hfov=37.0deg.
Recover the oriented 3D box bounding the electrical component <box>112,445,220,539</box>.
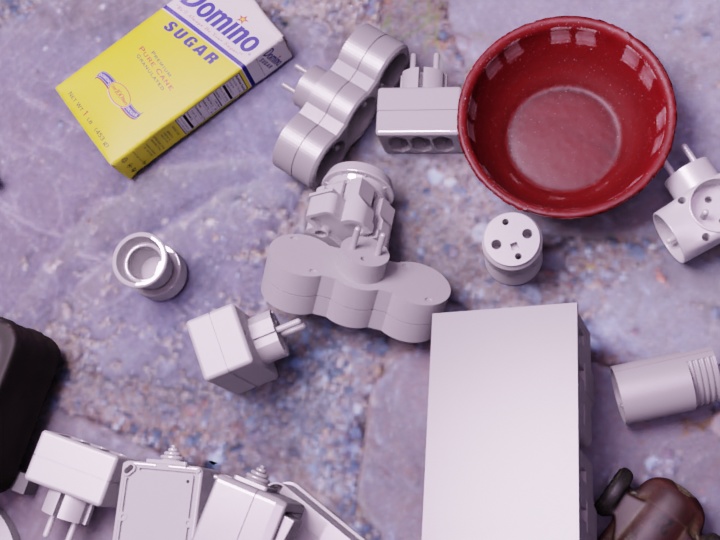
[{"bbox_3d":[-0.142,0.179,0.800,0.062,0.061,0.096,3,77,10],"label":"electrical component"}]

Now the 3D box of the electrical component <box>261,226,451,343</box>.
[{"bbox_3d":[0.000,0.000,0.796,0.138,0.073,0.052,14,35,-2],"label":"electrical component"}]

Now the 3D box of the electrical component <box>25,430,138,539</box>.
[{"bbox_3d":[-0.219,0.170,0.822,0.066,0.047,0.076,17,80,13],"label":"electrical component"}]

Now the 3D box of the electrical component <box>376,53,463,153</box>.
[{"bbox_3d":[0.050,-0.136,0.851,0.066,0.047,0.076,1,78,11],"label":"electrical component"}]

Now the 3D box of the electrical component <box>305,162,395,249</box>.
[{"bbox_3d":[-0.005,-0.046,0.829,0.058,0.078,0.057,-11,53,35],"label":"electrical component"}]

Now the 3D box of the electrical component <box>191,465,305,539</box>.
[{"bbox_3d":[-0.075,0.181,0.726,0.061,0.061,0.096,19,80,14],"label":"electrical component"}]

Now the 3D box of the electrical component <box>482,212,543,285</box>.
[{"bbox_3d":[0.115,-0.016,0.807,0.045,0.055,0.045,-2,76,9],"label":"electrical component"}]

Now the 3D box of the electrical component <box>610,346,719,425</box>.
[{"bbox_3d":[0.225,0.081,0.771,0.081,0.043,0.043,-13,75,6],"label":"electrical component"}]

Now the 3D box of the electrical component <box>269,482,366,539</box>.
[{"bbox_3d":[-0.037,0.214,0.776,0.113,0.057,0.078,36,85,16],"label":"electrical component"}]

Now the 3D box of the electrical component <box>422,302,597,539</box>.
[{"bbox_3d":[0.106,0.124,0.750,0.105,0.060,0.186,-5,65,22],"label":"electrical component"}]

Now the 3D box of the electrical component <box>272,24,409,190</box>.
[{"bbox_3d":[-0.028,-0.139,0.863,0.074,0.052,0.138,33,83,15],"label":"electrical component"}]

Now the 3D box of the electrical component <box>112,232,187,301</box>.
[{"bbox_3d":[-0.165,-0.002,0.851,0.045,0.055,0.045,-2,76,9],"label":"electrical component"}]

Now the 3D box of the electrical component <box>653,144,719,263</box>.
[{"bbox_3d":[0.254,-0.057,0.800,0.077,0.044,0.079,-29,73,2],"label":"electrical component"}]

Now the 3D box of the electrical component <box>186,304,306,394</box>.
[{"bbox_3d":[-0.077,0.054,0.808,0.076,0.083,0.047,-22,74,4],"label":"electrical component"}]
